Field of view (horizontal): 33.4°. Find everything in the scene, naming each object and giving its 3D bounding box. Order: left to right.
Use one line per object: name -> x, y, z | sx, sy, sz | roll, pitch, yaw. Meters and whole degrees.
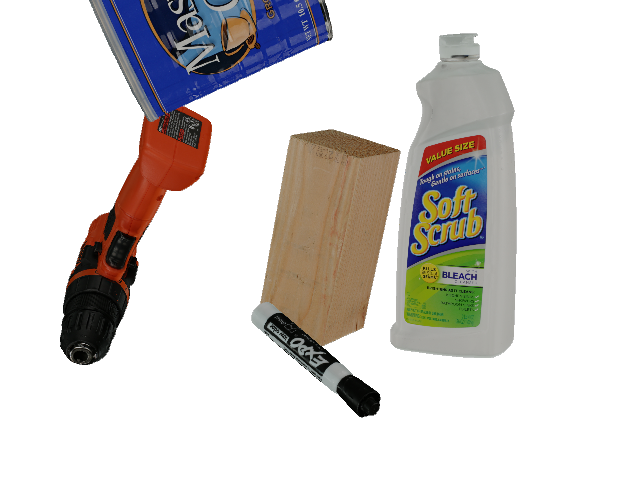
power drill -> -0.156, -0.011, 0.871 | 0.057, 0.188, 0.184 | 24, 30, -18
coffee can -> -0.076, -0.157, 0.734 | 0.140, 0.103, 0.103 | -25, 1, -3
marker -> -0.003, 0.076, 0.688 | 0.020, 0.020, 0.121 | 0, 26, -42
wood block -> 0.008, -0.006, 1.144 | 0.090, 0.206, 0.090 | 21, 20, 28
bleach bottle -> 0.104, -0.036, 0.849 | 0.103, 0.251, 0.068 | 4, 15, 26
